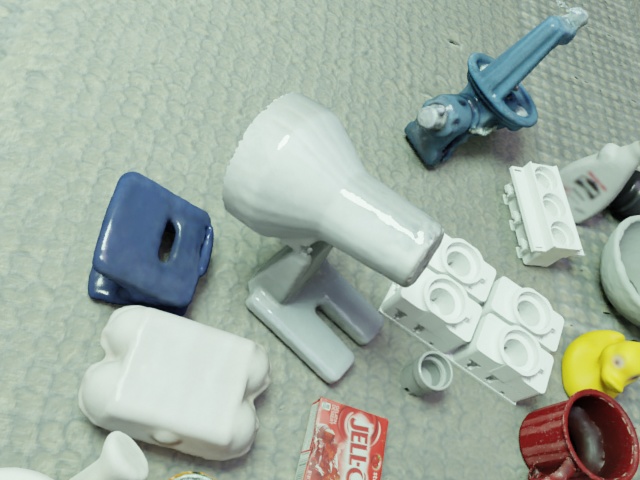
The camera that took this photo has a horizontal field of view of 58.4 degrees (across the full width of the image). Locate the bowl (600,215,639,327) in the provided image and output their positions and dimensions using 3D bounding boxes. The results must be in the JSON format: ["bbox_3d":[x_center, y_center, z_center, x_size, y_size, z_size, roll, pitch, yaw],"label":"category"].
[{"bbox_3d":[0.429,0.055,0.754,0.168,0.074,0.167,10,61,-18],"label":"bowl"}]

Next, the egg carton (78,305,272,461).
[{"bbox_3d":[-0.119,0.121,0.486,0.150,0.069,0.107,20,58,-13],"label":"egg carton"}]

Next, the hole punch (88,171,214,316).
[{"bbox_3d":[-0.149,0.004,0.521,0.101,0.091,0.108,15,59,-15],"label":"hole punch"}]

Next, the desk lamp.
[{"bbox_3d":[0.005,0.002,0.515,0.203,0.213,0.118,43,56,3],"label":"desk lamp"}]

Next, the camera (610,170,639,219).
[{"bbox_3d":[0.498,-0.058,0.827,0.137,0.100,0.143,33,56,-4],"label":"camera"}]

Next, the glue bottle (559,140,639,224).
[{"bbox_3d":[0.376,-0.090,0.748,0.078,0.173,0.037,45,56,4],"label":"glue bottle"}]

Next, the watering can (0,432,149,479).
[{"bbox_3d":[-0.190,0.185,0.347,0.101,0.193,0.173,33,56,-4],"label":"watering can"}]

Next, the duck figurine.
[{"bbox_3d":[0.338,0.142,0.663,0.077,0.086,0.105,42,56,2],"label":"duck figurine"}]

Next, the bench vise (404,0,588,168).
[{"bbox_3d":[0.219,-0.179,0.699,0.121,0.219,0.208,43,56,3],"label":"bench vise"}]
